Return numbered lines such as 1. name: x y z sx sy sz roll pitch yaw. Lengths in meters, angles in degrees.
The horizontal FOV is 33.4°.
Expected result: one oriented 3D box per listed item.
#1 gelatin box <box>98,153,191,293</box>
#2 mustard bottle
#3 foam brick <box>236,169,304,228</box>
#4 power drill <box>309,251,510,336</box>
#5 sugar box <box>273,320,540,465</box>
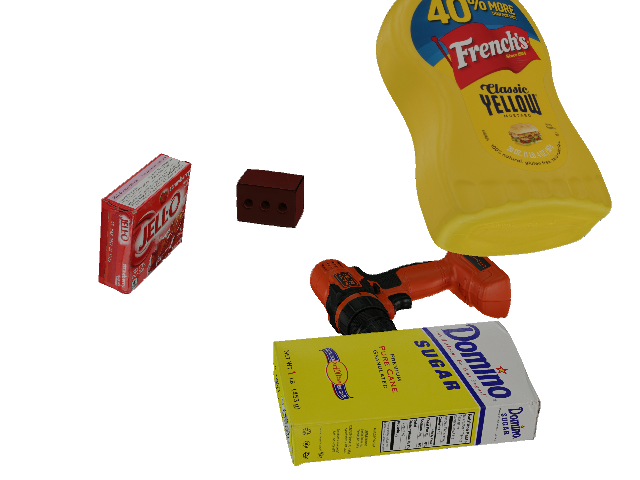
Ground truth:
1. gelatin box: -0.131 -0.013 0.797 0.030 0.073 0.089 19 33 13
2. mustard bottle: 0.081 -0.087 0.574 0.096 0.191 0.058 -4 -27 -21
3. foam brick: -0.063 -0.053 1.339 0.078 0.053 0.051 7 28 11
4. power drill: 0.099 0.061 1.110 0.187 0.057 0.185 -8 27 -18
5. sugar box: 0.059 0.107 0.767 0.176 0.048 0.093 -7 36 -7
